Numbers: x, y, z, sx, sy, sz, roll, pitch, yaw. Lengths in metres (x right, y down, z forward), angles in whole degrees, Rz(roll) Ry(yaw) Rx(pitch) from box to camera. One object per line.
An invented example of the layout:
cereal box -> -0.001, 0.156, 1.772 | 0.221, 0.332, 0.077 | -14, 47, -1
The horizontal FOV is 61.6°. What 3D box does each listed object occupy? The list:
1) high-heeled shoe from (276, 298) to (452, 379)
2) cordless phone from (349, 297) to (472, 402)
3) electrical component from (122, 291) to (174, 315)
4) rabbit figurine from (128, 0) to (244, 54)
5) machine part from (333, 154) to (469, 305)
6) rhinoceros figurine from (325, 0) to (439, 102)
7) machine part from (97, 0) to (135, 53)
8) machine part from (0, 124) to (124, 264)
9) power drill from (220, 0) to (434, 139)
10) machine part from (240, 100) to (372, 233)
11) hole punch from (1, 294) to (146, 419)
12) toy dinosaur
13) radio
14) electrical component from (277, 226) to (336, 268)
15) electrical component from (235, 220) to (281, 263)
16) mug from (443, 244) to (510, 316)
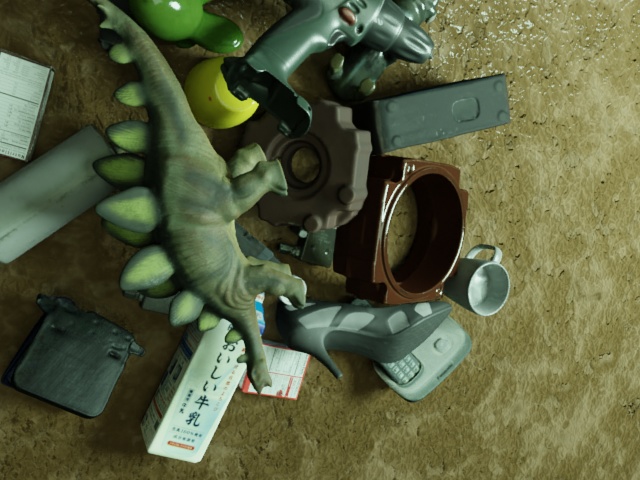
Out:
high-heeled shoe -> 0.062, 0.108, 0.781 | 0.249, 0.145, 0.086 | -20, 141, -28
cordless phone -> 0.128, 0.141, 0.833 | 0.146, 0.089, 0.184 | -41, 97, -12
electrical component -> -0.203, 0.062, 0.695 | 0.094, 0.021, 0.063 | 17, 92, -25
rabbit figurine -> -0.151, -0.280, 0.593 | 0.159, 0.121, 0.170 | 75, 35, -58
machine part -> 0.120, -0.014, 0.761 | 0.201, 0.087, 0.200 | 0, 99, -44
rhinoceros figurine -> 0.088, -0.265, 0.722 | 0.073, 0.112, 0.190 | 40, 96, 3
machine part -> -0.228, -0.280, 0.616 | 0.084, 0.039, 0.138 | -1, 98, -32
machine part -> -0.302, -0.052, 0.601 | 0.243, 0.079, 0.079 | -40, 113, -13
power drill -> 0.005, -0.216, 0.599 | 0.232, 0.086, 0.207 | 35, 75, -12
machine part -> -0.021, -0.095, 0.677 | 0.056, 0.180, 0.179 | -18, 110, -67
hole punch -> -0.300, 0.144, 0.643 | 0.142, 0.092, 0.116 | 34, 54, -23
toy dinosaur -> -0.138, -0.041, 0.587 | 0.198, 0.105, 0.470 | -17, 101, -19
radio -> 0.142, -0.172, 0.747 | 0.230, 0.131, 0.073 | -18, 104, -21
electrical component -> -0.001, -0.001, 0.762 | 0.102, 0.045, 0.078 | 22, 88, -26
electrical component -> -0.097, 0.020, 0.709 | 0.048, 0.075, 0.119 | -49, 117, -10
mug -> 0.233, 0.055, 0.843 | 0.080, 0.107, 0.109 | 24, 85, -28
